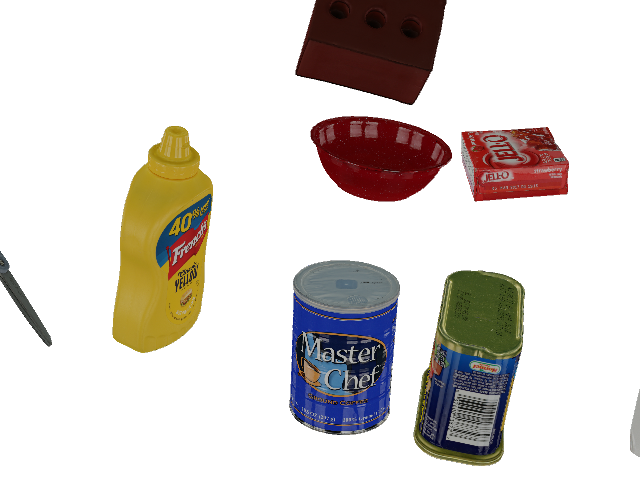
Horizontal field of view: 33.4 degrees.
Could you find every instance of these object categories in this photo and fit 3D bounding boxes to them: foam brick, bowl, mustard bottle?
[{"bbox_3d":[0.030,-0.124,0.650,0.078,0.053,0.051,14,-17,-3],"label":"foam brick"},{"bbox_3d":[0.065,-0.088,1.212,0.162,0.055,0.162,7,27,-4],"label":"bowl"},{"bbox_3d":[-0.127,-0.006,0.882,0.058,0.192,0.096,24,34,21],"label":"mustard bottle"}]

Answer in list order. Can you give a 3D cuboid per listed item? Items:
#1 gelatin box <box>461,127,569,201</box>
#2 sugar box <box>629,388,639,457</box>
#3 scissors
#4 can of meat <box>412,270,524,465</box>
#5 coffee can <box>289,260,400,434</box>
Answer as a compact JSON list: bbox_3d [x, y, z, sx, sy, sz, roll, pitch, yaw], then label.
[{"bbox_3d":[0.154,-0.063,0.854,0.073,0.030,0.089,-3,25,2],"label":"gelatin box"},{"bbox_3d":[0.295,0.142,0.718,0.048,0.093,0.176,-15,29,-37],"label":"sugar box"},{"bbox_3d":[-0.322,0.008,1.073,0.016,0.201,0.096,-25,27,23],"label":"scissors"},{"bbox_3d":[0.096,0.077,0.680,0.057,0.084,0.102,10,29,6],"label":"can of meat"},{"bbox_3d":[0.022,0.104,1.048,0.103,0.140,0.103,2,24,-1],"label":"coffee can"}]
